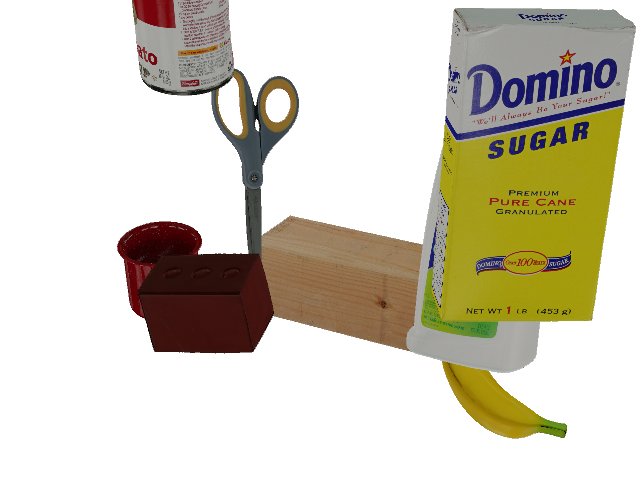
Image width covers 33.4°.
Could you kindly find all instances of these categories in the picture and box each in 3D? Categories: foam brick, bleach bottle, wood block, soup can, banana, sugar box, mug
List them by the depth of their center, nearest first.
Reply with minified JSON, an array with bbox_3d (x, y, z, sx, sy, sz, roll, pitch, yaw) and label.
[{"bbox_3d":[0.116,-0.040,0.603,0.093,0.176,0.048,-1,27,-4],"label":"sugar box"},{"bbox_3d":[-0.093,-0.158,0.720,0.068,0.102,0.068,0,36,0],"label":"soup can"},{"bbox_3d":[-0.080,0.044,0.751,0.078,0.051,0.053,-1,28,15],"label":"foam brick"},{"bbox_3d":[0.123,-0.032,0.808,0.103,0.251,0.067,10,15,34],"label":"bleach bottle"},{"bbox_3d":[0.147,0.123,0.971,0.069,0.037,0.198,6,27,-22],"label":"banana"},{"bbox_3d":[0.038,0.047,1.173,0.206,0.091,0.090,13,26,23],"label":"wood block"},{"bbox_3d":[-0.185,0.032,1.202,0.117,0.081,0.093,25,40,35],"label":"mug"}]

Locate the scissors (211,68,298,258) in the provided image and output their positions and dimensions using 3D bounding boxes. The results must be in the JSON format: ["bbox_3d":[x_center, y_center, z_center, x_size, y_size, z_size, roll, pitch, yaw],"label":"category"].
[{"bbox_3d":[-0.050,-0.073,1.041,0.096,0.202,0.016,-19,7,-20],"label":"scissors"}]
